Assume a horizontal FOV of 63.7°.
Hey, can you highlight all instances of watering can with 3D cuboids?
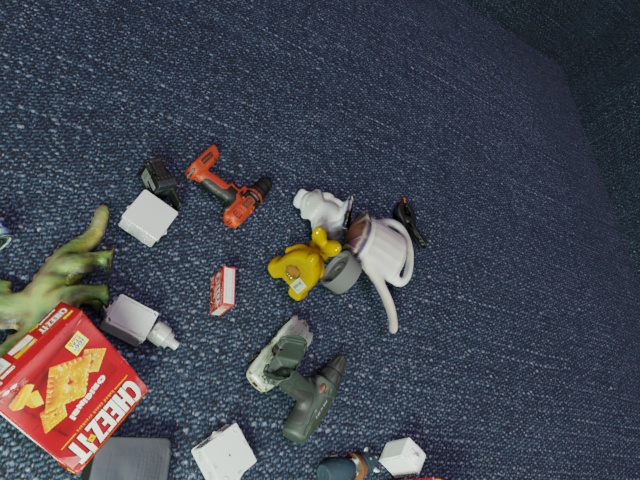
[{"bbox_3d":[0.161,0.062,1.404,0.223,0.102,0.356,31,49,-17],"label":"watering can"}]

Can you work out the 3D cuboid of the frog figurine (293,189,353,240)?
[{"bbox_3d":[0.004,-0.070,1.389,0.159,0.120,0.140,9,65,10],"label":"frog figurine"}]

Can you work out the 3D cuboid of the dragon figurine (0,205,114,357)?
[{"bbox_3d":[-0.500,0.077,0.906,0.242,0.119,0.420,6,43,-26],"label":"dragon figurine"}]
